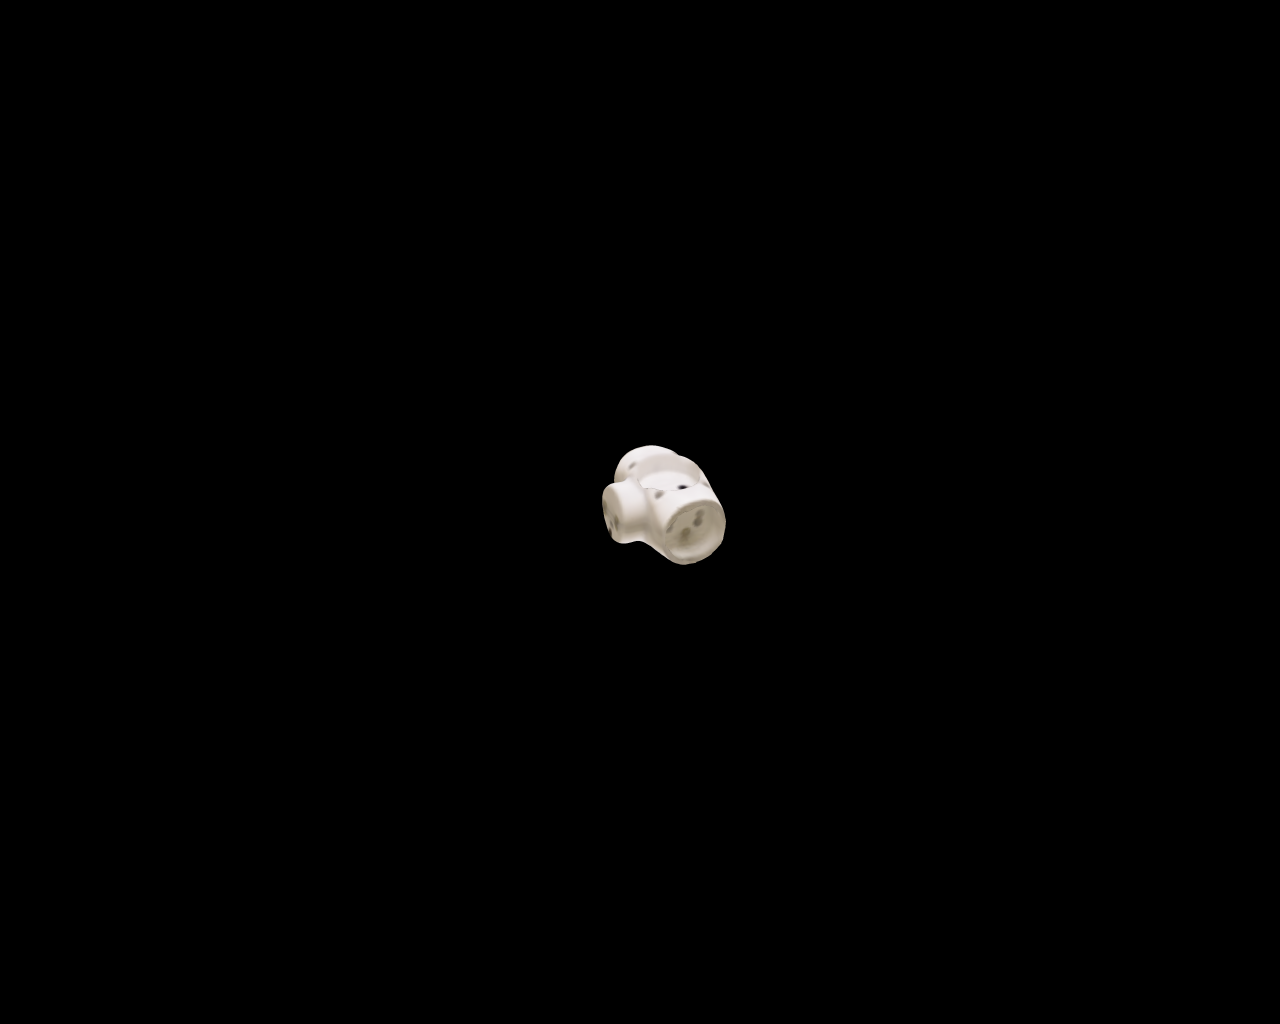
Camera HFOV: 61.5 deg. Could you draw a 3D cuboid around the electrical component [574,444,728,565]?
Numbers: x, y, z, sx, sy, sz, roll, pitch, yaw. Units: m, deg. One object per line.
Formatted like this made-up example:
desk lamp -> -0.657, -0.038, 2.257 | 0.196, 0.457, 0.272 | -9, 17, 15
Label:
electrical component -> 0.001, -0.003, 0.650 | 0.079, 0.044, 0.077 | -12, 33, -19
